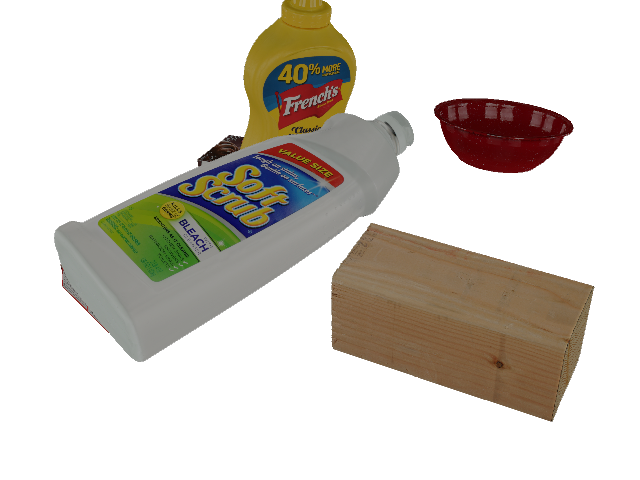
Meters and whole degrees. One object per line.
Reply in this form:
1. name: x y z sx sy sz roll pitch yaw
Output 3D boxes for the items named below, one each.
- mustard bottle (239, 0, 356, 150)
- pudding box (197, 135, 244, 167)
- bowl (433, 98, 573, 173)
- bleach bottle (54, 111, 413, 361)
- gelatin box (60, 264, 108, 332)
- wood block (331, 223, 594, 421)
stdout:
1. mustard bottle: -0.018 -0.128 0.905 0.096 0.192 0.058 -8 34 -21
2. pudding box: -0.086 -0.091 1.273 0.090 0.039 0.113 8 24 13
3. bowl: 0.210 -0.119 1.248 0.162 0.055 0.162 4 23 -2
4. bleach bottle: -0.045 -0.024 0.721 0.250 0.103 0.068 -33 -30 -23
5. gelatin box: -0.185 0.041 0.980 0.073 0.030 0.089 -19 41 -36
6. wood block: 0.121 0.069 0.936 0.206 0.091 0.090 17 42 20
